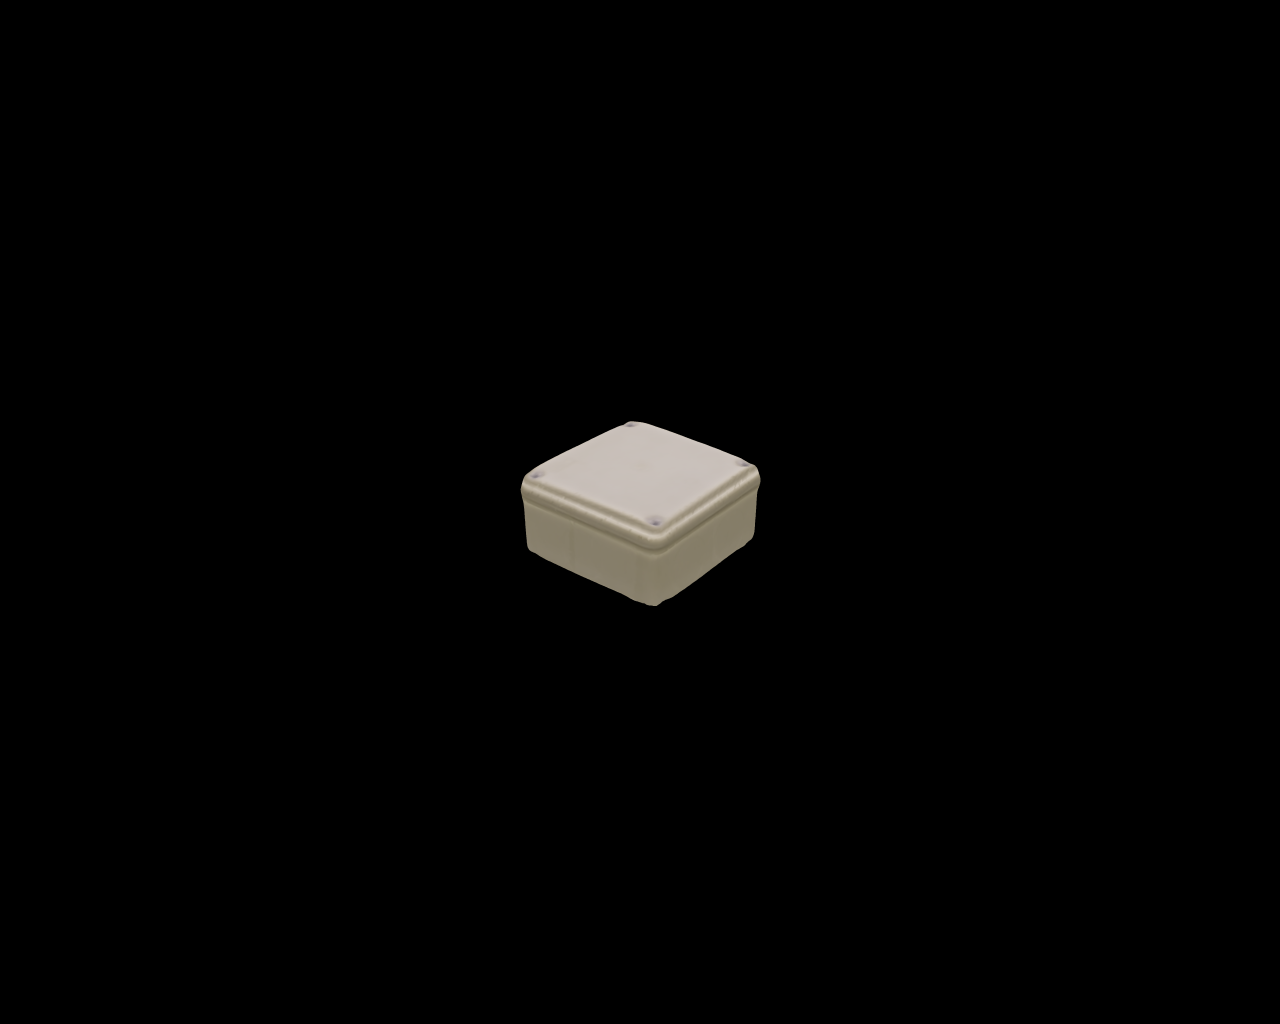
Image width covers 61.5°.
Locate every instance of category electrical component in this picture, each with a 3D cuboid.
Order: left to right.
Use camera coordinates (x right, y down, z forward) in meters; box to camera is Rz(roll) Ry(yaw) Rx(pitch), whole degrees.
[{"bbox_3d":[0.001,-0.003,0.650,0.109,0.056,0.109,22,37,34],"label":"electrical component"}]
